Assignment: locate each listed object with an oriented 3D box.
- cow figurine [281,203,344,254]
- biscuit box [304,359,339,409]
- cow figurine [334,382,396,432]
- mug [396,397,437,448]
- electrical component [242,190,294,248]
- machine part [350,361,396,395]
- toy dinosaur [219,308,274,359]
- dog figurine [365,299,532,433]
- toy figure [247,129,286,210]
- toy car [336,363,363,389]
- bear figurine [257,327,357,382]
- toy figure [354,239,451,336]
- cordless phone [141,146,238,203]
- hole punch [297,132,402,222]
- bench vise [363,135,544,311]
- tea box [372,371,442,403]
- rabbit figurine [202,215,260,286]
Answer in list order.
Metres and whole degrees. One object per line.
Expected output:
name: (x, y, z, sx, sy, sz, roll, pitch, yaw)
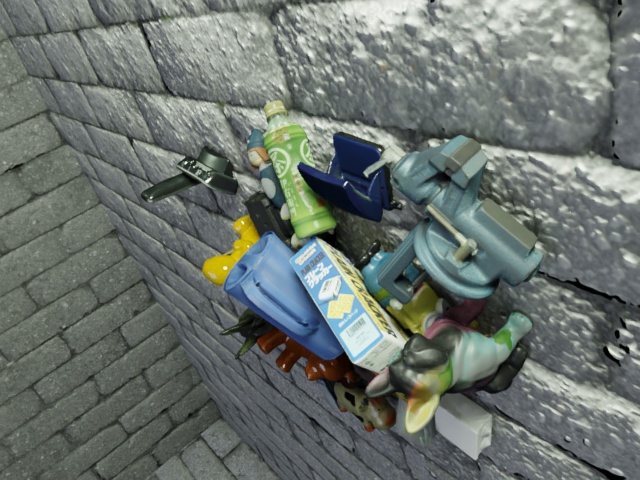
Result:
cow figurine: (0.000, -0.003, 0.964, 0.098, 0.068, 0.167, 17, 137, 43)
biscuit box: (0.016, 0.317, 1.321, 0.059, 0.063, 0.202, -2, 119, 61)
cow figurine: (0.102, 0.361, 1.208, 0.195, 0.085, 0.127, 21, 141, 56)
mug: (0.184, 0.323, 1.004, 0.110, 0.081, 0.107, -96, -1, -59)
electrical component: (-0.087, -0.043, 1.070, 0.134, 0.058, 0.114, 1, 124, 60)
machine part: (0.108, 0.227, 1.063, 0.179, 0.056, 0.179, 40, 151, 27)
toy dinosaur: (-0.134, 0.189, 1.269, 0.105, 0.198, 0.471, 48, 155, 7)
dog figurine: (0.167, 0.174, 0.713, 0.109, 0.219, 0.191, 37, 148, 39)
toy figure: (-0.090, -0.129, 0.976, 0.064, 0.058, 0.154, -28, 97, 26)
toy car: (0.036, 0.231, 1.183, 0.202, 0.053, 0.089, 67, 157, 3)
bear figurine: (-0.024, 0.244, 1.115, 0.196, 0.132, 0.120, 40, 169, 51)
toy figure: (0.130, 0.083, 0.826, 0.180, 0.082, 0.089, 44, 173, 5)
cordless phone: (-0.288, -0.121, 1.174, 0.147, 0.184, 0.088, 31, 141, 41)
hole punch: (0.039, -0.079, 0.779, 0.142, 0.092, 0.115, 25, 145, 41)
bench vise: (0.133, 0.001, 0.653, 0.224, 0.129, 0.240, 34, 134, 1)
tea box: (0.145, 0.202, 0.922, 0.170, 0.098, 0.068, 40, 152, 31)
rabbit figurine: (-0.174, 0.053, 1.202, 0.162, 0.173, 0.121, 52, 151, 16)
